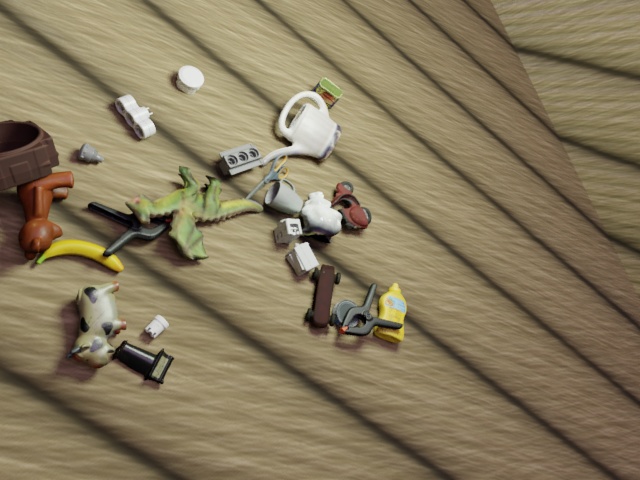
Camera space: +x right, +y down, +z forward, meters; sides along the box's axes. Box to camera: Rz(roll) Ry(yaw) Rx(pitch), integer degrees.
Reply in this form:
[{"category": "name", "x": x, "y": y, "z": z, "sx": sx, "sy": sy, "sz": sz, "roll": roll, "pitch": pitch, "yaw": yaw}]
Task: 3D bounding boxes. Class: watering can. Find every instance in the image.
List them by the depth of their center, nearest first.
[{"category": "watering can", "x": -0.055, "y": -0.346, "z": 1.761, "sx": 0.223, "sy": 0.103, "sz": 0.353, "roll": 32, "pitch": 68, "yaw": -17}]

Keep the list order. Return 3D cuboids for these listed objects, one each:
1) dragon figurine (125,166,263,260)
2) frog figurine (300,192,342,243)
[{"category": "dragon figurine", "x": -0.338, "y": -0.060, "z": 1.451, "sx": 0.407, "sy": 0.121, "sz": 0.246, "roll": 23, "pitch": 69, "yaw": -36}, {"category": "frog figurine", "x": 0.005, "y": -0.083, "z": 1.654, "sx": 0.137, "sy": 0.121, "sz": 0.162, "roll": 10, "pitch": 73, "yaw": -6}]
